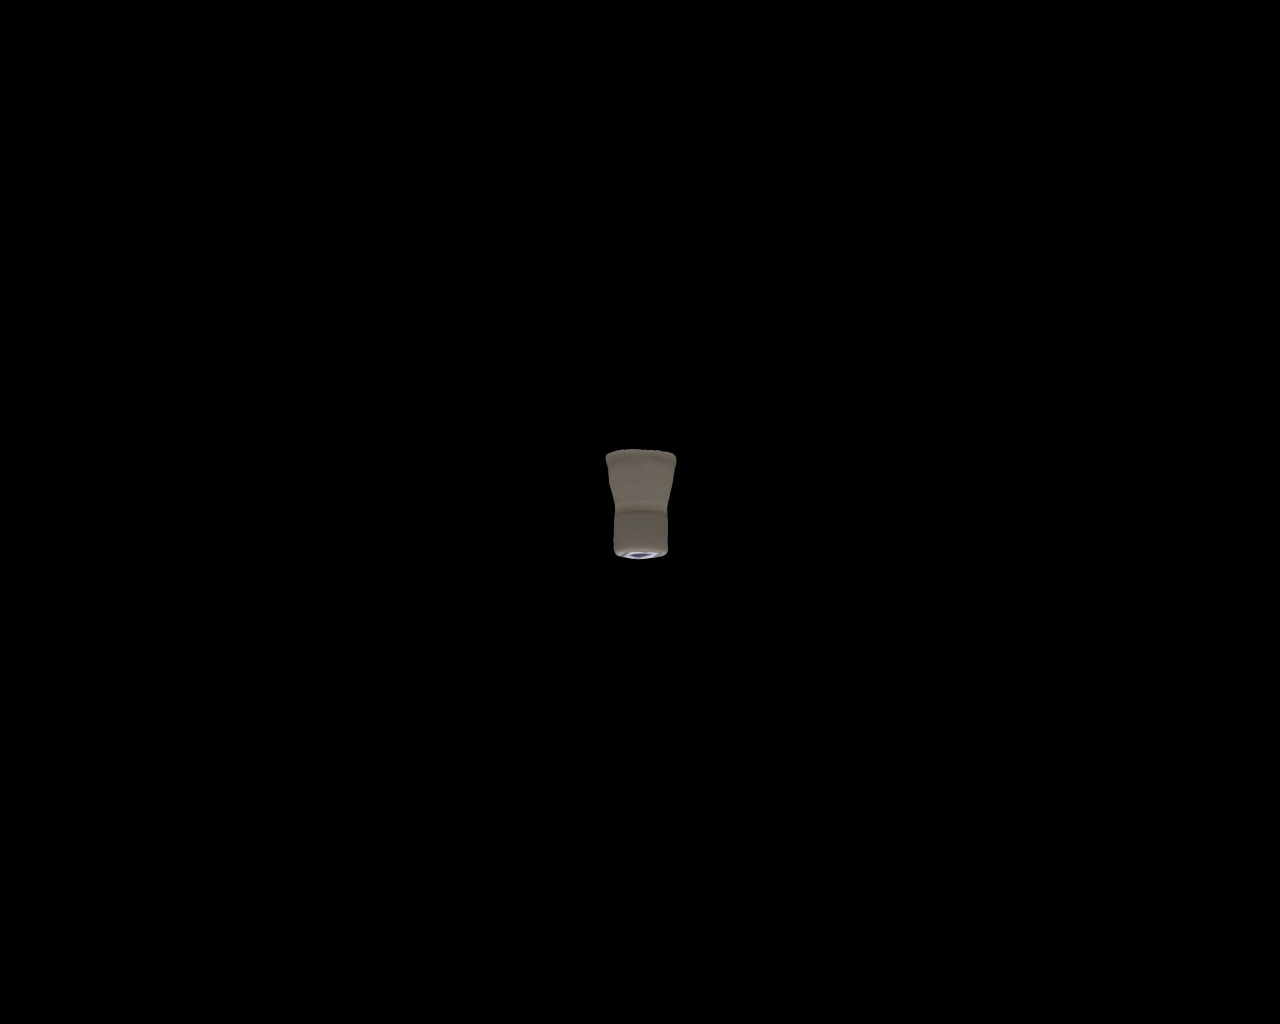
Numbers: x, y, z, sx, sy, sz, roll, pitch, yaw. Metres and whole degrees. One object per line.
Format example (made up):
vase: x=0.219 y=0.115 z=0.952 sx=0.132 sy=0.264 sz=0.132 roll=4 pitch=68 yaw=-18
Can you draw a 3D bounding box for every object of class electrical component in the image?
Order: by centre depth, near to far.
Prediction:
electrical component: x=0.001 y=-0.003 z=0.650 sx=0.044 sy=0.065 sz=0.044 roll=0 pitch=-11 yaw=0
